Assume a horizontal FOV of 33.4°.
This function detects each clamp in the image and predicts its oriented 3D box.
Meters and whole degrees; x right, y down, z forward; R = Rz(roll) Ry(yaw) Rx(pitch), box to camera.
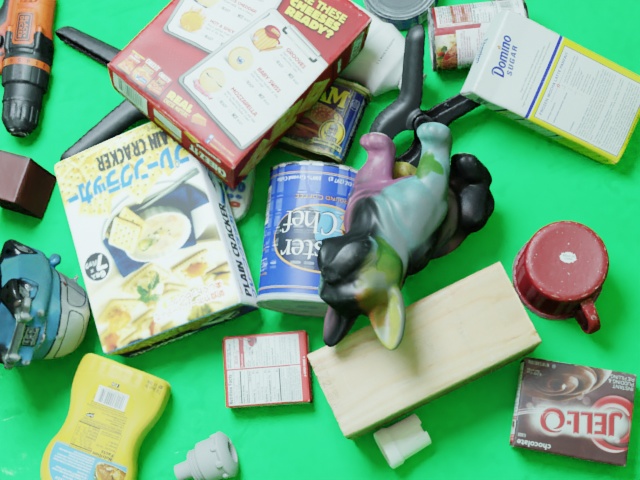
[{"bbox_3d":[-0.195,-0.178,1.174,0.210,0.036,0.164,-13,76,1],"label":"clamp"},{"bbox_3d":[0.097,-0.135,1.103,0.120,0.039,0.171,38,98,-18],"label":"clamp"}]

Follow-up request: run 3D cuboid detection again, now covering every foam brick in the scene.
[{"bbox_3d":[-0.326,-0.060,1.143,0.053,0.078,0.051,15,80,11],"label":"foam brick"}]

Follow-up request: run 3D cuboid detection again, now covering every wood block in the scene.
[{"bbox_3d":[0.101,0.112,1.051,0.206,0.091,0.090,-26,77,0],"label":"wood block"}]

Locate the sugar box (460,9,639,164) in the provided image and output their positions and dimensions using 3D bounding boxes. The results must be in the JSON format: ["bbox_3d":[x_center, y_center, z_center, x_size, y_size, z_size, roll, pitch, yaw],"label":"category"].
[{"bbox_3d":[0.240,-0.153,1.082,0.176,0.048,0.093,24,89,-10],"label":"sugar box"}]

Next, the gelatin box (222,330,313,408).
[{"bbox_3d":[-0.054,0.134,1.095,0.089,0.030,0.073,-5,78,5],"label":"gelatin box"}]

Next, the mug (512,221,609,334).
[{"bbox_3d":[0.245,0.039,1.055,0.093,0.081,0.117,-23,76,1],"label":"mug"}]

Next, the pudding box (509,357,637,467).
[{"bbox_3d":[0.248,0.169,1.048,0.113,0.039,0.090,8,79,8],"label":"pudding box"}]

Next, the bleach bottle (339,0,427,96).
[{"bbox_3d":[-0.004,-0.221,1.151,0.251,0.068,0.102,31,83,9],"label":"bleach bottle"}]

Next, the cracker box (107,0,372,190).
[{"bbox_3d":[-0.078,-0.183,1.067,0.164,0.072,0.213,39,74,7],"label":"cracker box"}]

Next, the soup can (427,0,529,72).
[{"bbox_3d":[0.167,-0.217,1.127,0.102,0.068,0.068,-6,77,4],"label":"soup can"}]

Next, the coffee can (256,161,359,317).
[{"bbox_3d":[-0.007,0.001,1.081,0.103,0.103,0.140,4,78,7],"label":"coffee can"}]

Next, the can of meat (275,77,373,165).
[{"bbox_3d":[-0.007,-0.131,1.134,0.102,0.057,0.084,20,83,11],"label":"can of meat"}]

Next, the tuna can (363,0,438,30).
[{"bbox_3d":[0.088,-0.274,1.166,0.086,0.033,0.086,-1,77,6],"label":"tuna can"}]

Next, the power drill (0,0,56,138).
[{"bbox_3d":[-0.391,-0.205,1.193,0.187,0.057,0.184,3,74,4],"label":"power drill"}]

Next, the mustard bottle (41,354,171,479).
[{"bbox_3d":[-0.228,0.219,1.080,0.096,0.058,0.191,19,80,5],"label":"mustard bottle"}]
